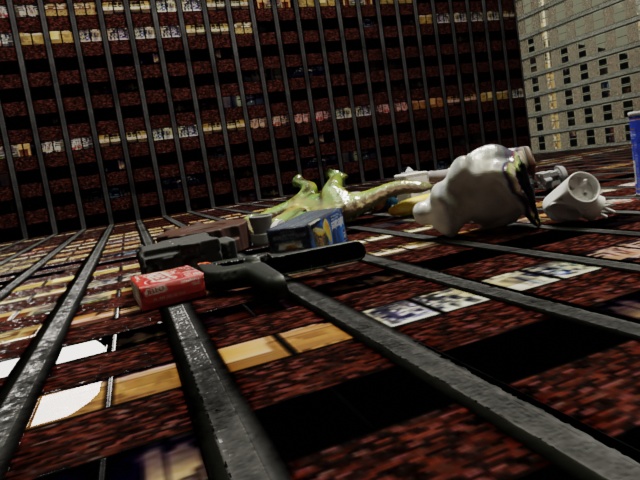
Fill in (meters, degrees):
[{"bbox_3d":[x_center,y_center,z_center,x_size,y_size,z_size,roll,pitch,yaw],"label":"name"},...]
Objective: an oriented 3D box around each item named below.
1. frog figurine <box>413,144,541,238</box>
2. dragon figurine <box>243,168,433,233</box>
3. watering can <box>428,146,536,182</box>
[{"bbox_3d":[0.217,-0.063,0.742,0.158,0.125,0.136,-15,-31,34],"label":"frog figurine"},{"bbox_3d":[0.003,-0.053,1.047,0.409,0.120,0.247,-6,25,33],"label":"dragon figurine"},{"bbox_3d":[0.430,-0.181,1.344,0.224,0.103,0.350,-2,9,36],"label":"watering can"}]
